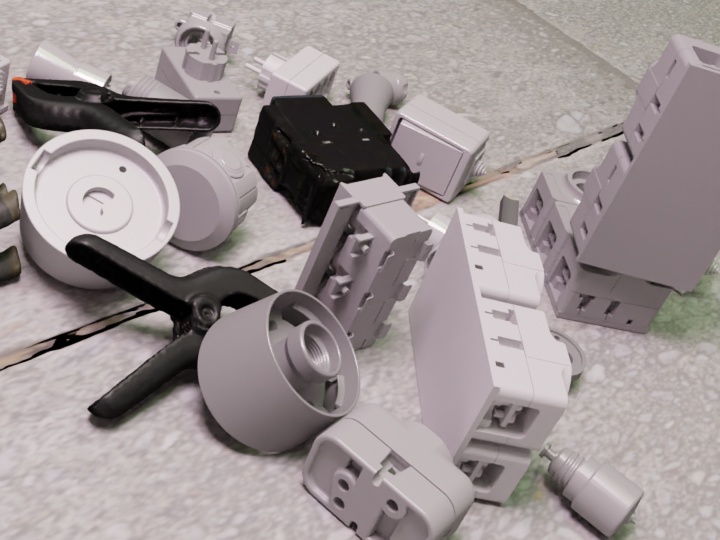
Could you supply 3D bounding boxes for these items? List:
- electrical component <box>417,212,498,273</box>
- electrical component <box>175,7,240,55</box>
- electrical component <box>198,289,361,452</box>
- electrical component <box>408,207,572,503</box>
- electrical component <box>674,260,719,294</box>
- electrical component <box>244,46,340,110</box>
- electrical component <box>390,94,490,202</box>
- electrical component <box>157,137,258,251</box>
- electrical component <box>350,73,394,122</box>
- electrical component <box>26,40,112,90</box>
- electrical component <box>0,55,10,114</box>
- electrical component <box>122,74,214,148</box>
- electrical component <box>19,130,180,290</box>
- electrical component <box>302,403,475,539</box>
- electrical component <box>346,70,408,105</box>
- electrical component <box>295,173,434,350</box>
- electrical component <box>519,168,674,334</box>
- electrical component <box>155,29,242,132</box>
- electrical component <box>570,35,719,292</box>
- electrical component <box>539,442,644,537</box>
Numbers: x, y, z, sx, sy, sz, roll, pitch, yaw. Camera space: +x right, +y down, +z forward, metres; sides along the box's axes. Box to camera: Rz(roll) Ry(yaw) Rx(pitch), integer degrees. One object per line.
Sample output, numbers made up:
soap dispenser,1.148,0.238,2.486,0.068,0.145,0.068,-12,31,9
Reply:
electrical component,0.075,-0.023,0.910,0.079,0.043,0.077,33,37,13
electrical component,-0.152,-0.223,1.042,0.066,0.048,0.055,20,28,-4
electrical component,-0.049,0.064,0.702,0.099,0.064,0.099,38,36,-34
electrical component,0.088,0.058,0.760,0.060,0.105,0.186,13,37,-14
electrical component,0.303,-0.027,1.023,0.096,0.061,0.061,35,38,17
electrical component,-0.074,-0.183,1.030,0.076,0.047,0.083,28,36,7
electrical component,0.073,-0.109,1.003,0.096,0.061,0.061,30,36,10
electrical component,-0.122,-0.059,0.819,0.080,0.080,0.051,29,31,8
electrical component,0.008,-0.157,1.047,0.044,0.044,0.065,18,41,-6
electrical component,-0.246,-0.163,0.917,0.065,0.044,0.044,23,35,-7
electrical component,-0.337,-0.151,0.846,0.100,0.048,0.099,29,36,8
electrical component,-0.169,-0.134,0.919,0.081,0.043,0.043,32,37,12
electrical component,-0.188,-0.038,0.762,0.108,0.060,0.108,12,60,-21
electrical component,0.020,0.132,0.673,0.095,0.053,0.059,38,38,19
electrical component,0.016,-0.187,1.095,0.061,0.035,0.035,0,41,-25
electrical component,0.000,0.000,0.773,0.079,0.121,0.063,-16,54,-41
electrical component,0.211,-0.022,0.967,0.089,0.061,0.150,11,37,-16
electrical component,-0.141,-0.178,0.962,0.047,0.075,0.083,-6,45,-34
electrical component,0.255,-0.082,0.851,0.105,0.186,0.060,14,37,-12
electrical component,0.158,0.148,0.739,0.078,0.040,0.040,38,38,20
